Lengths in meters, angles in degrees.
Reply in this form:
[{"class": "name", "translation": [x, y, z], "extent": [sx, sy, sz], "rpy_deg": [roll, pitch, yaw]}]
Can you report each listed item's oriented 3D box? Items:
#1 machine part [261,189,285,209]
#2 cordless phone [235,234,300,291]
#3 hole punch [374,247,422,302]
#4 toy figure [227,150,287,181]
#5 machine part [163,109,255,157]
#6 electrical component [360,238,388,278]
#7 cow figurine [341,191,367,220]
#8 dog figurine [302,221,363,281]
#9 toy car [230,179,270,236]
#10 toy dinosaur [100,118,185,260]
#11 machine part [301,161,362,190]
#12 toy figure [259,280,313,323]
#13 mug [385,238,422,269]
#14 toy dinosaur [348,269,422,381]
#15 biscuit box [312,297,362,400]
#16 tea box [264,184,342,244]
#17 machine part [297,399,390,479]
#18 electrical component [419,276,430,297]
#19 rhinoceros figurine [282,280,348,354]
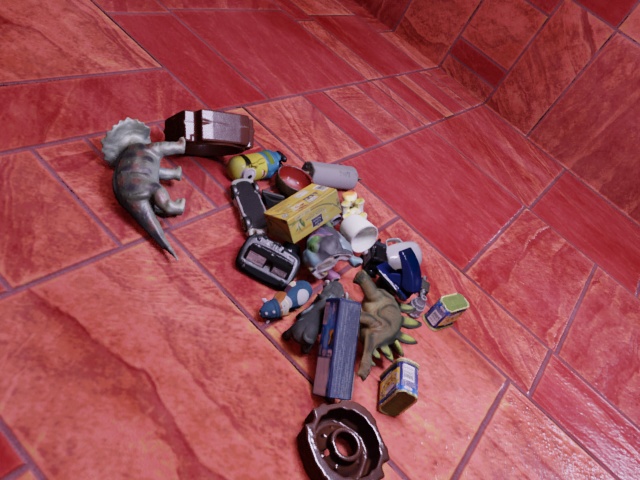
[{"class": "machine part", "translation": [-0.122, -0.089, 1.442], "extent": [0.084, 0.039, 0.139], "rpy_deg": [23, 29, -21]}, {"class": "cordless phone", "translation": [-0.113, 0.028, 1.305], "extent": [0.146, 0.088, 0.184], "rpy_deg": [28, 26, -5]}, {"class": "hole punch", "translation": [0.214, 0.082, 1.345], "extent": [0.116, 0.092, 0.142], "rpy_deg": [51, 17, 10]}, {"class": "toy figure", "translation": [-0.179, -0.207, 1.505], "extent": [0.089, 0.082, 0.180], "rpy_deg": [30, 40, 29]}, {"class": "machine part", "translation": [-0.289, -0.274, 1.403], "extent": [0.201, 0.201, 0.087], "rpy_deg": [-2, 90, -37]}, {"class": "electrical component", "translation": [0.148, 0.037, 1.469], "extent": [0.048, 0.074, 0.119], "rpy_deg": [21, 42, -18]}, {"class": "cow figurine", "translation": [0.097, -0.069, 1.547], "extent": [0.068, 0.098, 0.167], "rpy_deg": [-6, 35, 1]}, {"class": "dog figurine", "translation": [-0.003, -0.004, 1.365], "extent": [0.191, 0.108, 0.219], "rpy_deg": [27, 25, -54]}, {"class": "toy car", "translation": [-0.177, -0.081, 1.378], "extent": [0.073, 0.056, 0.202], "rpy_deg": [-11, 53, -21]}, {"class": "toy dinosaur", "translation": [-0.409, -0.135, 1.233], "extent": [0.192, 0.131, 0.405], "rpy_deg": [3, 49, -17]}, {"class": "machine part", "translation": [0.029, -0.195, 1.642], "extent": [0.243, 0.079, 0.079], "rpy_deg": [3, 46, -34]}, {"class": "toy figure", "translation": [-0.076, 0.136, 1.206], "extent": [0.154, 0.058, 0.064], "rpy_deg": [-29, 86, -52]}, {"class": "mug", "translation": [0.217, 0.038, 1.516], "extent": [0.107, 0.080, 0.110], "rpy_deg": [-7, 56, -30]}, {"class": "toy dinosaur", "translation": [0.143, 0.173, 1.298], "extent": [0.198, 0.105, 0.471], "rpy_deg": [35, 32, -10]}, {"class": "biscuit box", "translation": [0.037, 0.222, 1.107], "extent": [0.063, 0.059, 0.202], "rpy_deg": [18, 73, -31]}, {"class": "tea box", "translation": [-0.041, -0.068, 1.318], "extent": [0.169, 0.068, 0.098], "rpy_deg": [-34, 34, -29]}, {"class": "machine part", "translation": [0.042, 0.390, 1.012], "extent": [0.179, 0.056, 0.179], "rpy_deg": [19, 40, -17]}, {"class": "electrical component", "translation": [0.276, 0.124, 1.508], "extent": [0.063, 0.021, 0.094], "rpy_deg": [29, 38, -5]}, {"class": "rhinoceros figurine", "translation": [-0.008, 0.162, 1.187], "extent": [0.073, 0.112, 0.190], "rpy_deg": [35, 45, 7]}]
